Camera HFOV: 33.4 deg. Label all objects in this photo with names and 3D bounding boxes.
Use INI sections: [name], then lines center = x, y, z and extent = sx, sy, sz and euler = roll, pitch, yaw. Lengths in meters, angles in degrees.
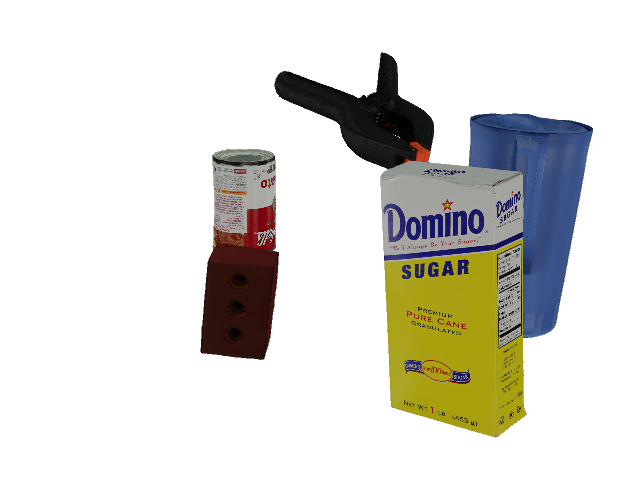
[foam brick]
center = -0.064, 0.048, 0.849
extent = 0.053, 0.078, 0.051
euler = 6, 13, 2
[sugar box]
center = 0.090, 0.038, 0.731
extent = 0.094, 0.176, 0.048
euler = 9, 22, 40
[pitcher]
center = 0.221, -0.017, 1.189
extent = 0.149, 0.243, 0.145
euler = -7, 18, -34
[clamp]
center = 0.035, -0.109, 0.921
extent = 0.120, 0.039, 0.171
euler = -13, 40, -13
[soup can]
center = -0.081, -0.041, 1.128
extent = 0.068, 0.102, 0.068
euler = 1, 17, 0
